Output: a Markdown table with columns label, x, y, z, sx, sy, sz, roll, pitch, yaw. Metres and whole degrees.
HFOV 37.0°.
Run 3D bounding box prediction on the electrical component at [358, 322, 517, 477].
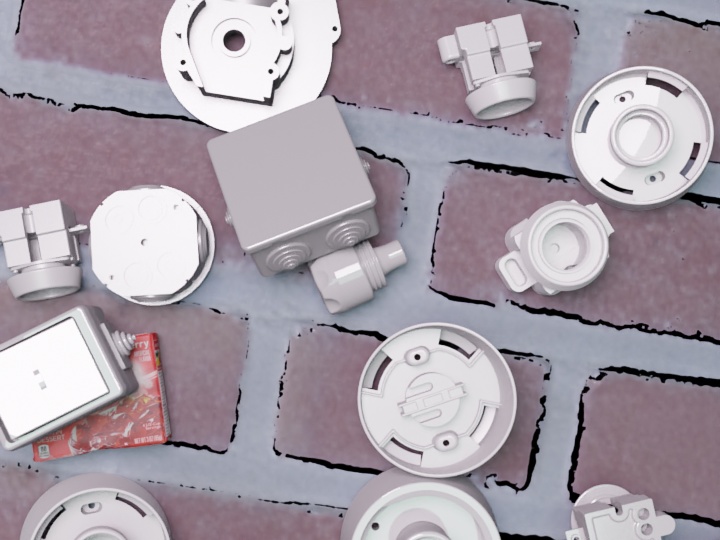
| label | x | y | z | sx | sy | sz | roll | pitch | yaw |
| --- | --- | --- | --- | --- | --- | --- | --- | --- | --- |
| electrical component | 0.048 | 0.083 | 0.701 | 0.099 | 0.064 | 0.099 | 0 | 88 | -2 |

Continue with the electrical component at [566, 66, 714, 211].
| label | x | y | z | sx | sy | sz | roll | pitch | yaw |
| --- | --- | --- | --- | --- | --- | --- | --- | --- | --- |
| electrical component | 0.189 | -0.089 | 0.722 | 0.099 | 0.064 | 0.099 | 1 | 94 | 11 |

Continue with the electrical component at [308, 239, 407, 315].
| label | x | y | z | sx | sy | sz | roll | pitch | yaw |
| --- | --- | --- | --- | --- | --- | --- | --- | --- | --- |
| electrical component | 0.000 | 0.000 | 0.712 | 0.062 | 0.043 | 0.043 | -24 | 90 | -3 |

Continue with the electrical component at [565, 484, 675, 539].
| label | x | y | z | sx | sy | sz | roll | pitch | yaw |
| --- | --- | --- | --- | --- | --- | --- | --- | --- | --- |
| electrical component | 0.166 | 0.168 | 0.707 | 0.066 | 0.055 | 0.048 | -13 | 89 | -2 |

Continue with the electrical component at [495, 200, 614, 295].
| label | x | y | z | sx | sy | sz | roll | pitch | yaw |
| --- | --- | --- | --- | --- | --- | --- | --- | --- | --- |
| electrical component | 0.131 | -0.015 | 0.710 | 0.078 | 0.057 | 0.058 | -32 | 90 | -2 |

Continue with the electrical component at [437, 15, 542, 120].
| label | x | y | z | sx | sy | sz | roll | pitch | yaw |
| --- | --- | --- | --- | --- | --- | --- | --- | --- | --- |
| electrical component | 0.090 | -0.133 | 0.718 | 0.066 | 0.048 | 0.055 | -13 | 82 | -2 |

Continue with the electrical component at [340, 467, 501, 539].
| label | x | y | z | sx | sy | sz | roll | pitch | yaw |
| --- | --- | --- | --- | --- | --- | --- | --- | --- | --- |
| electrical component | 0.042 | 0.184 | 0.700 | 0.108 | 0.060 | 0.108 | 0 | 89 | -2 |

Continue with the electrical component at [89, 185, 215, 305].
| label | x | y | z | sx | sy | sz | roll | pitch | yaw |
| --- | --- | --- | --- | --- | --- | --- | --- | --- | --- |
| electrical component | -0.137 | -0.017 | 0.704 | 0.080 | 0.051 | 0.080 | 0 | 89 | -2 |

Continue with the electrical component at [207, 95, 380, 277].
| label | x | y | z | sx | sy | sz | roll | pitch | yaw |
| --- | --- | --- | --- | --- | --- | --- | --- | --- | --- |
| electrical component | -0.041 | -0.052 | 0.694 | 0.100 | 0.048 | 0.099 | -21 | 62 | -1 |

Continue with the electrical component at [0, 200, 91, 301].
| label | x | y | z | sx | sy | sz | roll | pitch | yaw |
| --- | --- | --- | --- | --- | --- | --- | --- | --- | --- |
| electrical component | -0.209 | -0.011 | 0.705 | 0.066 | 0.048 | 0.055 | -12 | 82 | -2 |

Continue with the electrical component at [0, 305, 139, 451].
| label | x | y | z | sx | sy | sz | roll | pitch | yaw |
| --- | --- | --- | --- | --- | --- | --- | --- | --- | --- |
| electrical component | -0.184 | 0.063 | 0.664 | 0.096 | 0.061 | 0.061 | -27 | 88 | -3 |

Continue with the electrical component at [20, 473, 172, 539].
| label | x | y | z | sx | sy | sz | roll | pitch | yaw |
| --- | --- | --- | --- | --- | --- | --- | --- | --- | --- |
| electrical component | -0.172 | 0.184 | 0.704 | 0.099 | 0.064 | 0.099 | 1 | 86 | -15 |
